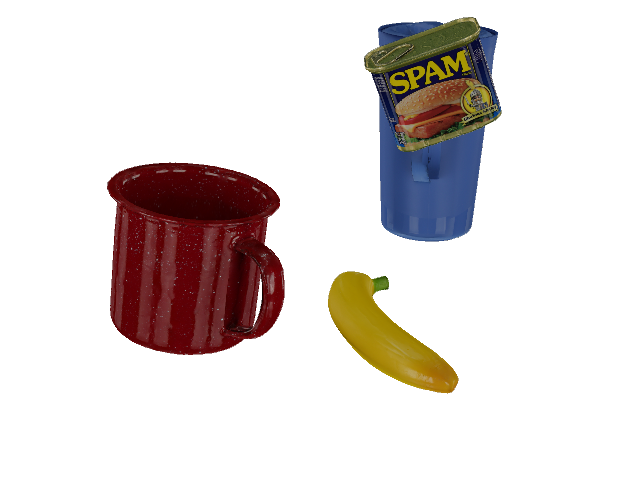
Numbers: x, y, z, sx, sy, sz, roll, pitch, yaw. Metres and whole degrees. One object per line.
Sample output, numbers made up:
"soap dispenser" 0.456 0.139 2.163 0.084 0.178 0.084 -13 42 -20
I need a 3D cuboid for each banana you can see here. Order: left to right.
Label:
"banana" 0.046 0.064 0.844 0.069 0.037 0.198 -5 24 -11

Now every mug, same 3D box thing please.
"mug" -0.064 0.014 0.583 0.117 0.081 0.093 24 27 35

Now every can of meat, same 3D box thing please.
"can of meat" 0.099 -0.133 0.924 0.102 0.084 0.057 -18 26 9

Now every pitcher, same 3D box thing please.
"pitcher" 0.125 -0.124 1.218 0.149 0.243 0.145 -11 22 -31
